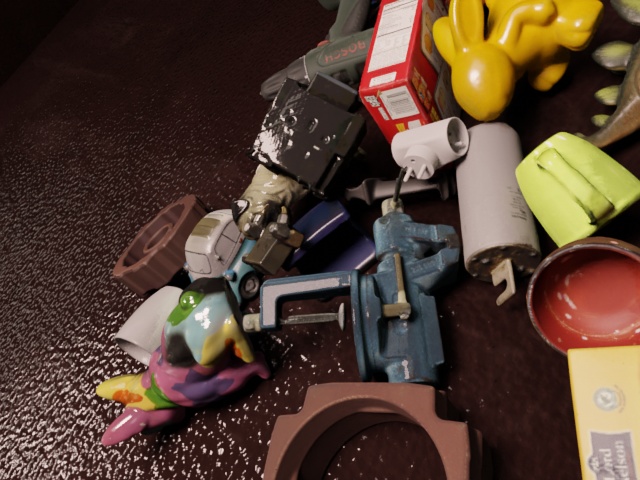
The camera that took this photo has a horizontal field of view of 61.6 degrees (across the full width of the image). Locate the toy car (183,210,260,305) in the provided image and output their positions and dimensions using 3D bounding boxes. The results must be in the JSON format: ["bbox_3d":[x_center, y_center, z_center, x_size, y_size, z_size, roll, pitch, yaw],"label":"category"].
[{"bbox_3d":[-0.134,0.012,0.766,0.109,0.102,0.161,11,68,39],"label":"toy car"}]

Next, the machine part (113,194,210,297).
[{"bbox_3d":[-0.246,0.007,0.854,0.179,0.056,0.179,-34,28,21],"label":"machine part"}]

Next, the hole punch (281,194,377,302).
[{"bbox_3d":[-0.001,-0.002,0.693,0.142,0.092,0.116,-43,40,7],"label":"hole punch"}]

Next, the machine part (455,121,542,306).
[{"bbox_3d":[0.191,-0.044,0.588,0.079,0.079,0.243,-15,50,27],"label":"machine part"}]

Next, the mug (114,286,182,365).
[{"bbox_3d":[-0.237,0.121,0.783,0.110,0.080,0.107,-1,45,43],"label":"mug"}]

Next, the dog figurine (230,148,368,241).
[{"bbox_3d":[-0.039,-0.086,0.763,0.121,0.172,0.190,41,99,17],"label":"dog figurine"}]

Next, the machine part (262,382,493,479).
[{"bbox_3d":[0.048,0.236,0.481,0.202,0.087,0.201,-8,55,29],"label":"machine part"}]

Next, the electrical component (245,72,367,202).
[{"bbox_3d":[-0.010,-0.131,0.653,0.115,0.058,0.134,28,90,5],"label":"electrical component"}]

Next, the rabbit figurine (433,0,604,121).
[{"bbox_3d":[0.207,-0.217,0.609,0.173,0.162,0.122,-52,3,-13],"label":"rabbit figurine"}]

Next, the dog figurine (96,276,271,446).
[{"bbox_3d":[-0.179,0.154,0.648,0.219,0.191,0.109,-27,51,-4],"label":"dog figurine"}]

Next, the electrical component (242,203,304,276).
[{"bbox_3d":[-0.061,-0.001,0.644,0.078,0.045,0.102,-52,24,-10],"label":"electrical component"}]

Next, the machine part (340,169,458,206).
[{"bbox_3d":[0.100,-0.063,0.671,0.139,0.084,0.039,-3,90,27],"label":"machine part"}]

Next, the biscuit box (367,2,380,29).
[{"bbox_3d":[0.037,-0.311,0.908,0.202,0.062,0.059,-47,43,-3],"label":"biscuit box"}]

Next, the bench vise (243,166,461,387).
[{"bbox_3d":[0.034,0.056,0.582,0.241,0.128,0.223,-7,74,8],"label":"bench vise"}]

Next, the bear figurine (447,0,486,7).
[{"bbox_3d":[0.223,-0.383,0.783,0.196,0.131,0.120,-34,43,19],"label":"bear figurine"}]

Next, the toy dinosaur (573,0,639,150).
[{"bbox_3d":[0.424,-0.237,0.543,0.471,0.105,0.199,-37,44,9],"label":"toy dinosaur"}]

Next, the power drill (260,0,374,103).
[{"bbox_3d":[0.017,-0.318,0.829,0.232,0.085,0.207,-6,58,23],"label":"power drill"}]

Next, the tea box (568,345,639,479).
[{"bbox_3d":[0.244,0.165,0.388,0.098,0.068,0.169,-12,62,28],"label":"tea box"}]

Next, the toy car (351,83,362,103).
[{"bbox_3d":[0.011,-0.210,0.857,0.201,0.056,0.074,-47,44,-2],"label":"toy car"}]
